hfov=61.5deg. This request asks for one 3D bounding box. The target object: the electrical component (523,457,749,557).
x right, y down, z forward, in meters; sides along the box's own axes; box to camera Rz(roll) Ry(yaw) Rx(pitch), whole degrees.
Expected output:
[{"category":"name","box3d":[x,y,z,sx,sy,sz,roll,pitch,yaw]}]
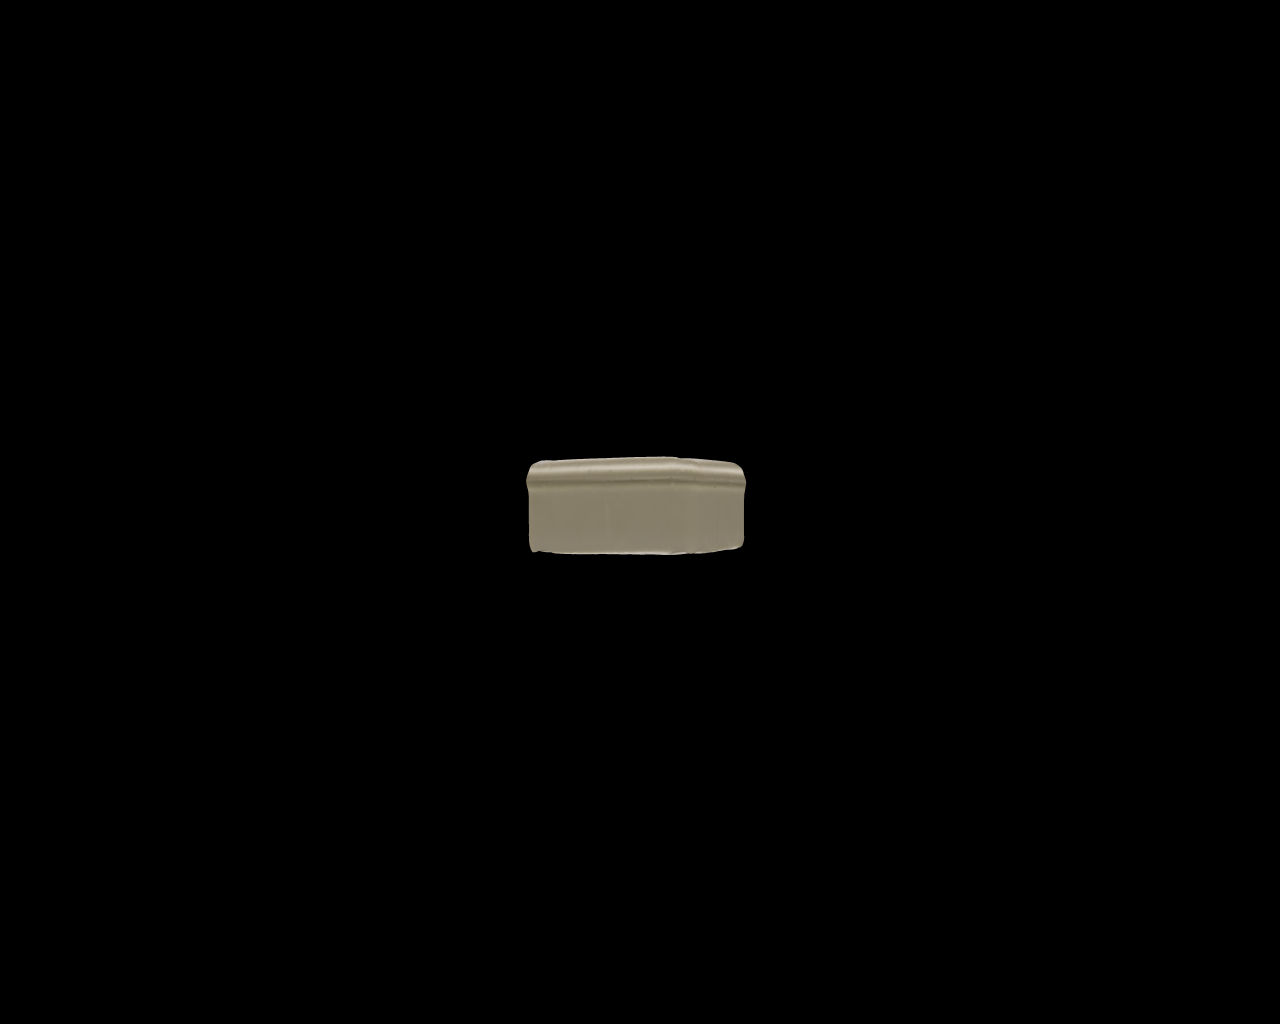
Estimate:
[{"category":"electrical component","box3d":[0.001,-0.003,0.650,0.109,0.056,0.109,0,0,21]}]
